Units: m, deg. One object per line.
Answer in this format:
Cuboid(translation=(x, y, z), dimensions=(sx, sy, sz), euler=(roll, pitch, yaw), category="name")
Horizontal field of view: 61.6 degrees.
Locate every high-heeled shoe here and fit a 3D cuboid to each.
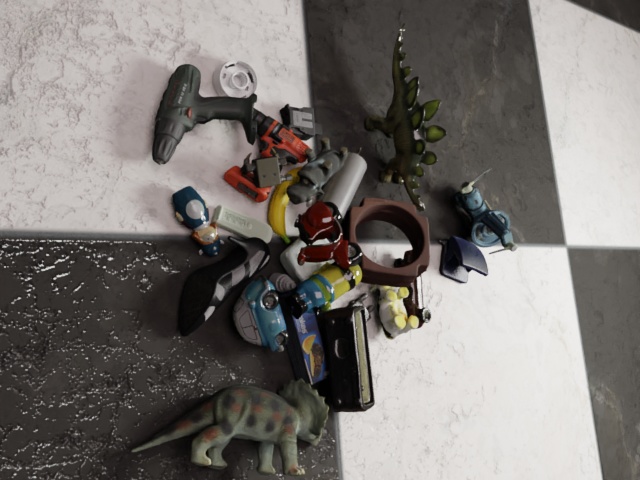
Cuboid(translation=(-0.194, 0.098, 1.123), dimensions=(0.248, 0.086, 0.145), euler=(-61, 146, -8), category="high-heeled shoe")

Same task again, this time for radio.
Cuboid(translation=(0.067, 0.263, 1.199), dimensions=(0.131, 0.073, 0.229), euler=(23, 59, -72), category="radio")

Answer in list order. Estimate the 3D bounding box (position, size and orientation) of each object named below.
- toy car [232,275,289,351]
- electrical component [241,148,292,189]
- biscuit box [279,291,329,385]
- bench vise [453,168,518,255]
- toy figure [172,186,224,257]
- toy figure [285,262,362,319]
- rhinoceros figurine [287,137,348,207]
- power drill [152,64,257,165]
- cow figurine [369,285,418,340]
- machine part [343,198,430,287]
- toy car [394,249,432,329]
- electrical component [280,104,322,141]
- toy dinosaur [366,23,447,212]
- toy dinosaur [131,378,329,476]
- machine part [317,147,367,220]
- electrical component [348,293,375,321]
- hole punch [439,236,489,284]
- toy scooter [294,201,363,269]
Cuboid(translation=(-0.131, 0.160, 1.122), dimensions=(0.103, 0.109, 0.161), euler=(-15, 100, -12), category="toy car")
Cuboid(translation=(-0.115, -0.152, 1.145), dimensions=(0.102, 0.045, 0.078), euler=(-21, 111, -25), category="electrical component")
Cuboid(translation=(-0.039, 0.212, 1.184), dimensions=(0.059, 0.063, 0.202), euler=(-15, 88, -36), category="biscuit box")
Cuboid(translation=(0.468, -0.054, 1.487), dimensions=(0.129, 0.241, 0.223), euler=(-23, 124, -2), category="bench vise")
Cuboid(translation=(-0.250, -0.034, 1.106), dimensions=(0.064, 0.058, 0.154), euler=(-27, 98, 4), category="toy figure")
Cuboid(translation=(0.014, 0.102, 1.151), dimensions=(0.180, 0.089, 0.082), euler=(-27, 102, -37), category="toy figure")
Cuboid(translation=(-0.010, -0.153, 1.227), dimensions=(0.073, 0.112, 0.190), euler=(31, 50, 12), category="rhinoceros figurine")
Cuboid(translation=(-0.237, -0.250, 1.130), dimensions=(0.207, 0.086, 0.232), euler=(3, 71, -8), category="power drill")
Cuboid(translation=(0.171, 0.155, 1.326), dimensions=(0.068, 0.098, 0.167), euler=(-2, 62, -30), category="cow figurine")
Cuboid(translation=(0.157, 0.007, 1.296), dimensions=(0.201, 0.087, 0.201), euler=(7, 62, -7), category="machine part")
Cuboid(translation=(0.231, 0.124, 1.362), dimensions=(0.053, 0.089, 0.202), euler=(4, 79, -36), category="toy car")
Cuboid(translation=(-0.038, -0.279, 1.301), dimensions=(0.119, 0.048, 0.075), euler=(6, 77, -30), category="electrical component")
Cuboid(translation=(0.223, -0.304, 1.386), dimensions=(0.105, 0.199, 0.471), euler=(-12, 88, -38), category="toy dinosaur")
Cuboid(translation=(-0.142, 0.354, 1.061), dimensions=(0.405, 0.131, 0.192), euler=(20, 57, -24), category="toy dinosaur")
Cuboid(translation=(0.051, -0.128, 1.309), dimensions=(0.079, 0.079, 0.243), euler=(36, 61, -22), category="machine part")
Cuboid(translation=(0.092, 0.174, 1.302), dimensions=(0.094, 0.021, 0.063), euler=(-37, 100, -32), category="electrical component")
Cuboid(translation=(0.403, 0.050, 1.495), dimensions=(0.142, 0.092, 0.116), euler=(19, 66, -25), category="hole punch")
Cuboid(translation=(-0.002, -0.003, 1.156), dimensions=(0.135, 0.075, 0.184), euler=(-18, 56, -17), category="toy scooter")
